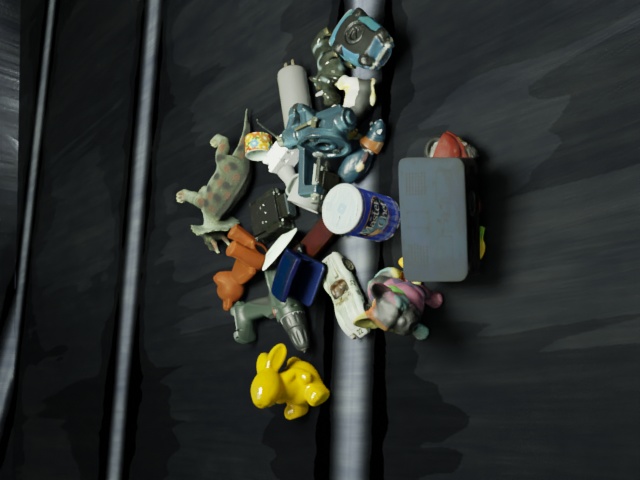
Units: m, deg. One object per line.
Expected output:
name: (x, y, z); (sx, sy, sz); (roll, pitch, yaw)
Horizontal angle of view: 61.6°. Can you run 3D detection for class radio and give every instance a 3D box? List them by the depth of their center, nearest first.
radio: (0.218, -0.039, 0.978); (0.131, 0.073, 0.229); (0, 98, 37)

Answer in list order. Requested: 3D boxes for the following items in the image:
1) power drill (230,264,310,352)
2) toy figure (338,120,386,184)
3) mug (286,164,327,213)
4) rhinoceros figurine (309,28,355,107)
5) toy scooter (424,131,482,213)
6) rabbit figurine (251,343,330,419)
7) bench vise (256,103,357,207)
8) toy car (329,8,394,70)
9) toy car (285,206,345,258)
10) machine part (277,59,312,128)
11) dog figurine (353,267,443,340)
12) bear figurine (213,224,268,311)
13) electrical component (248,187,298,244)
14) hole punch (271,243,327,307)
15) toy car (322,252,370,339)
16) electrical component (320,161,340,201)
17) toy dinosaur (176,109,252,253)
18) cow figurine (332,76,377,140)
power drill: (-0.125, 0.189, 1.317); (0.207, 0.086, 0.232); (-33, 61, 37)
toy figure: (0.099, -0.197, 1.197); (0.154, 0.057, 0.064); (-52, 59, 17)
mug: (-0.027, -0.130, 1.288); (0.110, 0.080, 0.107); (25, 89, 42)
rhinoceros figurine: (0.019, -0.413, 1.291); (0.112, 0.073, 0.190); (-24, 67, 35)
toy scooter: (0.258, -0.113, 1.031); (0.135, 0.075, 0.183); (18, 98, 41)
rabbit figurine: (-0.083, 0.316, 1.198); (0.122, 0.173, 0.162); (-33, 67, 38)
bench vise: (-0.021, -0.190, 1.177); (0.224, 0.128, 0.240); (-5, 73, 31)
toy car: (0.107, -0.434, 1.196); (0.162, 0.103, 0.109); (43, 109, 32)
toy car: (-0.003, -0.004, 1.258); (0.089, 0.053, 0.202); (47, 117, 14)
machine part: (-0.060, -0.346, 1.348); (0.079, 0.079, 0.243); (-23, 68, 37)
dog figurine: (0.126, 0.115, 1.014); (0.192, 0.219, 0.108); (35, 103, 38)
bear figurine: (-0.226, 0.077, 1.398); (0.196, 0.132, 0.120); (-44, 26, 23)
electrical component: (-0.117, -0.066, 1.366); (0.134, 0.058, 0.115); (-28, 67, 36)
hole punch: (-0.064, 0.081, 1.202); (0.116, 0.092, 0.142); (24, 98, 46)
toy car: (0.057, 0.120, 1.182); (0.073, 0.056, 0.202); (-41, 58, 29)
electrical component: (0.021, -0.136, 1.250); (0.021, 0.063, 0.094); (6, 90, 41)
toy dinosaur: (-0.254, -0.151, 1.470); (0.192, 0.131, 0.404); (36, 103, 26)
cow figurine: (0.078, -0.287, 1.226); (0.098, 0.068, 0.167); (17, 96, 36)
